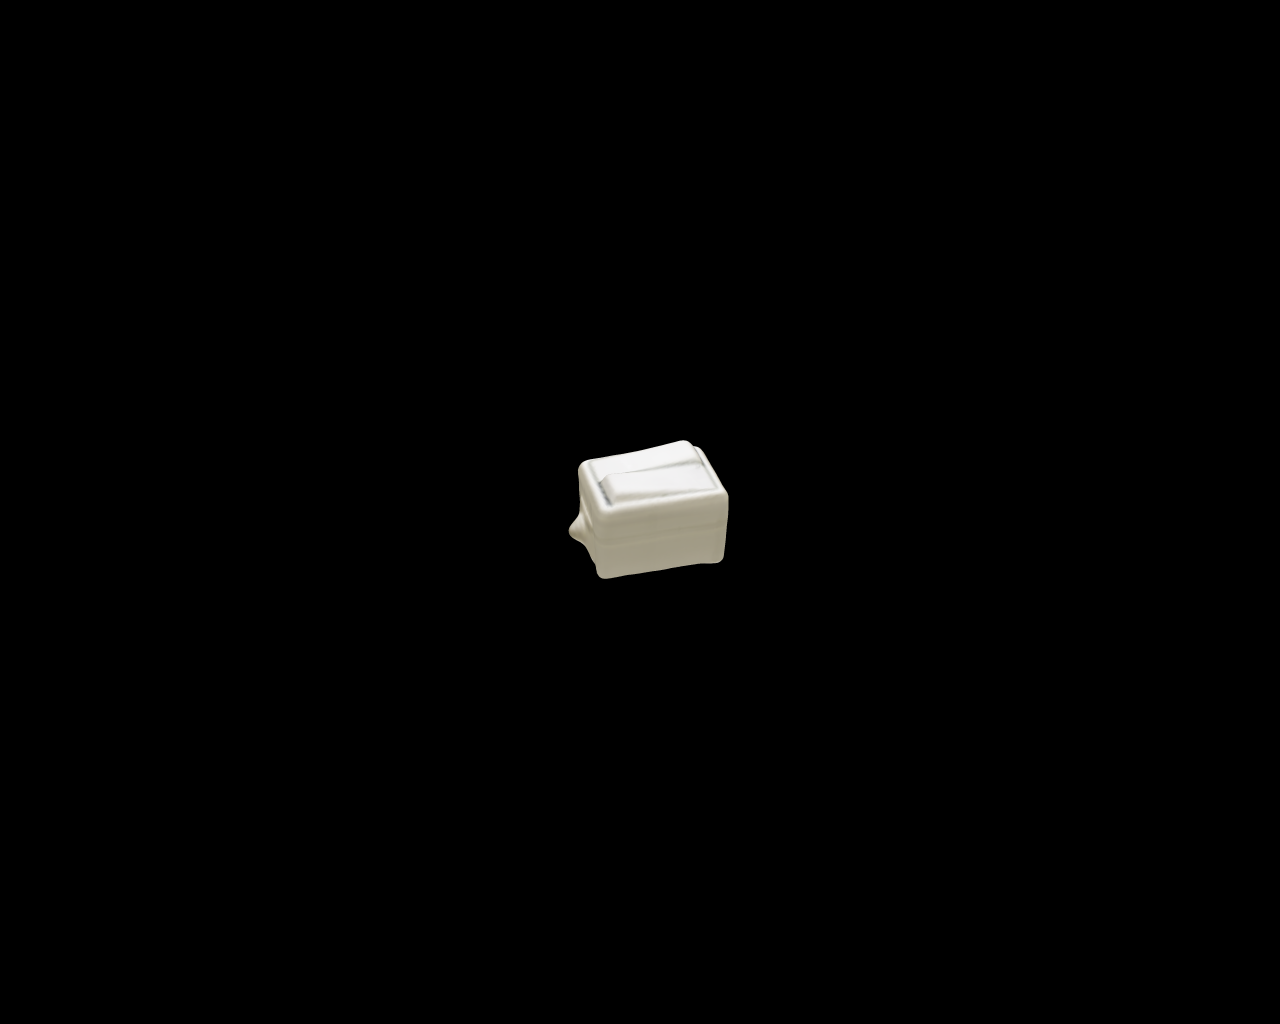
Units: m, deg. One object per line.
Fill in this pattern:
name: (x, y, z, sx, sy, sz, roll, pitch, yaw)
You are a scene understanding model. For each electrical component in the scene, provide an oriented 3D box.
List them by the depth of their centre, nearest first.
electrical component: (0.001, -0.003, 0.650, 0.096, 0.061, 0.062, -8, 36, -11)
